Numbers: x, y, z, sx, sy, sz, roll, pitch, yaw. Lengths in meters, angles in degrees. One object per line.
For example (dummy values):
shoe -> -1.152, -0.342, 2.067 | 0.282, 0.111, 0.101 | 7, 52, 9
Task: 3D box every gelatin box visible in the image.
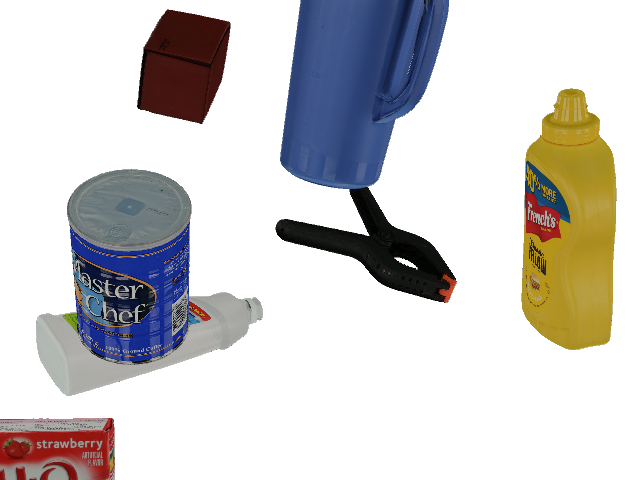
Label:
gelatin box -> -0.150, 0.130, 0.546 | 0.089, 0.073, 0.030 | 0, 6, -4

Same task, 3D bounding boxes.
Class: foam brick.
foam brick -> -0.104, -0.134, 0.813 | 0.053, 0.051, 0.078 | 13, 35, 0

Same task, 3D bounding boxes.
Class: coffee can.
coffee can -> -0.165, 0.024, 0.933 | 0.102, 0.140, 0.103 | 4, 40, -3

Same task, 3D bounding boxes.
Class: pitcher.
pitcher -> 0.038, -0.177, 1.085 | 0.145, 0.243, 0.149 | 11, 18, -1

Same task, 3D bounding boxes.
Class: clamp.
clamp -> 0.061, 0.008, 1.243 | 0.210, 0.036, 0.164 | 39, 43, 27

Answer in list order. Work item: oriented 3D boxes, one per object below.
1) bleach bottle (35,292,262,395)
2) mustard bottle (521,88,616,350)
bleach bottle -> -0.185, 0.102, 1.211 | 0.250, 0.068, 0.103 | -13, 32, -30
mustard bottle -> 0.186, -0.020, 0.803 | 0.058, 0.192, 0.096 | -9, 27, -9
